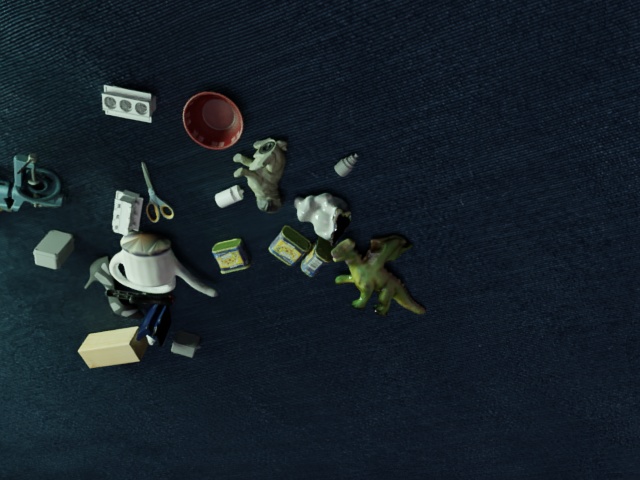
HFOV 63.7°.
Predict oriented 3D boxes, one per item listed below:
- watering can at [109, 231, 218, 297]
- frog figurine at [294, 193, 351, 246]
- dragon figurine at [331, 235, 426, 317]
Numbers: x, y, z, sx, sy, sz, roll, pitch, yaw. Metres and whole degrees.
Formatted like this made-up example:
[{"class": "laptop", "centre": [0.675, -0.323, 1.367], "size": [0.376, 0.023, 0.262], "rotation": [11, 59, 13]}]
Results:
[{"class": "watering can", "centre": [-0.493, 0.083, 1.616], "size": [0.348, 0.106, 0.219], "rotation": [6, 127, 2]}, {"class": "frog figurine", "centre": [0.005, -0.075, 1.481], "size": [0.161, 0.124, 0.134], "rotation": [28, 141, 31]}, {"class": "dragon figurine", "centre": [0.201, 0.097, 1.561], "size": [0.409, 0.125, 0.238], "rotation": [15, 119, -23]}]
